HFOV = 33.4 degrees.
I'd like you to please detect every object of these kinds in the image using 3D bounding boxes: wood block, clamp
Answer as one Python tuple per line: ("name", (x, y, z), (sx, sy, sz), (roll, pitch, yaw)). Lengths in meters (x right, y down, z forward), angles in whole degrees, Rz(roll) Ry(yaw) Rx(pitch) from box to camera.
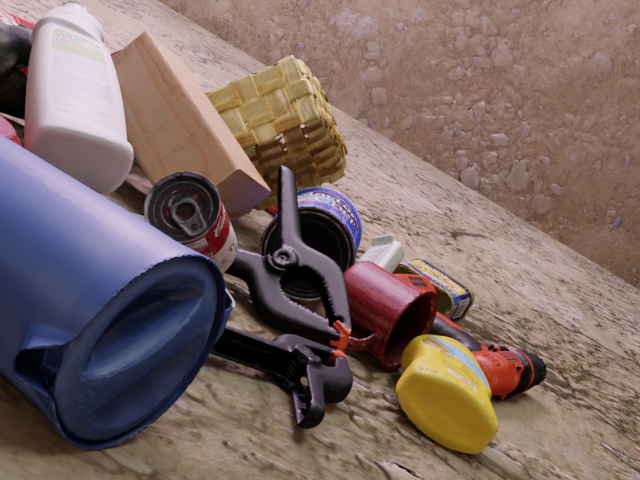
("wood block", (-0.154, -0.113, 1.156), (0.206, 0.090, 0.090), (56, 8, 23))
("clamp", (-0.028, 0.101, 0.877), (0.120, 0.039, 0.171), (40, 9, 12))
("clamp", (-0.034, 0.019, 1.040), (0.210, 0.036, 0.164), (41, 59, 21))

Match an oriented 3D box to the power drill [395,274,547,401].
("power drill", (0.165, 0.112, 1.236), (0.188, 0.057, 0.184), (37, 14, 28))

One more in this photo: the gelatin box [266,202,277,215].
("gelatin box", (-0.052, -0.055, 1.474), (0.073, 0.030, 0.089), (35, 13, 20))

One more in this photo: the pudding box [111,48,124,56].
("pudding box", (-0.226, -0.168, 1.266), (0.039, 0.090, 0.113), (-125, -166, -60))

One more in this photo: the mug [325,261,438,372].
("mug", (0.052, 0.077, 1.072), (0.082, 0.093, 0.117), (31, 39, 28))

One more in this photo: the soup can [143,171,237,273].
("soup can", (-0.115, -0.010, 0.967), (0.068, 0.068, 0.102), (34, -15, 17))

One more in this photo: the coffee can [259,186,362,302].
("coffee can", (-0.008, 0.001, 1.175), (0.103, 0.103, 0.140), (30, 12, -1))

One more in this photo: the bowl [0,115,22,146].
("bowl", (-0.320, -0.090, 0.932), (0.162, 0.055, 0.162), (29, 12, -7))

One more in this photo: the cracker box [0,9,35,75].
("cracker box", (-0.347, -0.224, 1.369), (0.213, 0.072, 0.164), (21, 15, -32))

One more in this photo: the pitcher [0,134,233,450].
("pitcher", (-0.180, 0.012, 0.683), (0.243, 0.145, 0.149), (33, -22, 27))

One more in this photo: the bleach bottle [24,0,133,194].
("bleach bottle", (-0.245, -0.160, 1.083), (0.102, 0.068, 0.251), (18, 39, -26))

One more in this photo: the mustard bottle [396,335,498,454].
("mustard bottle", (0.122, 0.137, 1.035), (0.096, 0.058, 0.191), (34, 12, -1))

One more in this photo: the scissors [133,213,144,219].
("scissors", (-0.193, -0.026, 1.062), (0.096, 0.016, 0.201), (36, 13, 28))

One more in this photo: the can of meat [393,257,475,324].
("can of meat", (0.136, 0.067, 1.360), (0.102, 0.057, 0.083), (34, 15, 20))
